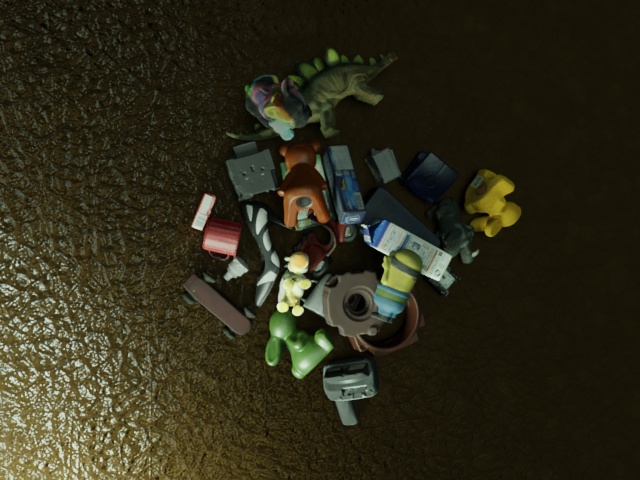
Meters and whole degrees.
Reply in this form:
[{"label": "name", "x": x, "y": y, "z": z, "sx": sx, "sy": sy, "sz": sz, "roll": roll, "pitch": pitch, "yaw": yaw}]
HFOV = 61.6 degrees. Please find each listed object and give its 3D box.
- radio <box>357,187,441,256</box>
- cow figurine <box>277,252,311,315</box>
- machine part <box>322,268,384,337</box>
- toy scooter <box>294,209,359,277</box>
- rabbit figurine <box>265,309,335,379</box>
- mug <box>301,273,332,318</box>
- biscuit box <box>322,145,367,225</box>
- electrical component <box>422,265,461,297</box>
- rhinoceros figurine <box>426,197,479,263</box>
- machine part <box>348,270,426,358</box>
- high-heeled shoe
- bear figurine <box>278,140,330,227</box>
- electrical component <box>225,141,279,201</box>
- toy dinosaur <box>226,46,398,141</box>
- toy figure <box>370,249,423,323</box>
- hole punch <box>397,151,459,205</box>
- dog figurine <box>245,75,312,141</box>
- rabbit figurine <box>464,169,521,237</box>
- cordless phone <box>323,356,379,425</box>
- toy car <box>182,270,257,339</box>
[{"label": "radio", "x": 0.193, "y": -0.022, "z": 1.416, "sx": 0.229, "sy": 0.073, "sz": 0.131, "roll": 41, "pitch": 84, "yaw": -10}, {"label": "cow figurine", "x": -0.062, "y": 0.093, "z": 1.324, "sx": 0.068, "sy": 0.098, "sz": 0.167, "roll": 10, "pitch": 114, "yaw": -12}, {"label": "machine part", "x": 0.091, "y": 0.153, "z": 1.319, "sx": 0.179, "sy": 0.056, "sz": 0.179, "roll": 0, "pitch": 91, "yaw": -13}, {"label": "toy scooter", "x": -0.003, "y": -0.004, "z": 1.358, "sx": 0.135, "sy": 0.075, "sz": 0.184, "roll": 40, "pitch": 101, "yaw": -5}, {"label": "rabbit figurine", "x": -0.068, "y": 0.252, "z": 1.361, "sx": 0.159, "sy": 0.121, "sz": 0.170, "roll": -43, "pitch": 83, "yaw": -1}, {"label": "mug", "x": 0.007, "y": 0.138, "z": 1.382, "sx": 0.110, "sy": 0.080, "sz": 0.107, "roll": 26, "pitch": 78, "yaw": 23}, {"label": "biscuit box", "x": 0.059, "y": -0.138, "z": 1.339, "sx": 0.059, "sy": 0.062, "sz": 0.203, "roll": -6, "pitch": 65, "yaw": -14}, {"label": "electrical component", "x": 0.317, "y": 0.091, "z": 1.461, "sx": 0.119, "sy": 0.048, "sz": 0.075, "roll": 40, "pitch": 83, "yaw": -11}, {"label": "rhinoceros figurine", "x": 0.363, "y": -0.022, "z": 1.458, "sx": 0.112, "sy": 0.073, "sz": 0.190, "roll": -26, "pitch": 101, "yaw": -15}, {"label": "machine part", "x": 0.162, "y": 0.191, "z": 1.410, "sx": 0.201, "sy": 0.087, "sz": 0.201, "roll": -20, "pitch": 95, "yaw": -12}, {"label": "high-heeled shoe", "x": -0.163, "y": 0.030, "z": 1.333, "sx": 0.145, "sy": 0.086, "sz": 0.248, "roll": 20, "pitch": 87, "yaw": -6}, {"label": "bear figurine", "x": -0.044, "y": -0.146, "z": 1.319, "sx": 0.120, "sy": 0.196, "sz": 0.131, "roll": -9, "pitch": 137, "yaw": 2}, {"label": "electrical component", "x": -0.170, "y": -0.173, "z": 1.331, "sx": 0.115, "sy": 0.058, "sz": 0.134, "roll": -20, "pitch": 97, "yaw": -14}, {"label": "toy dinosaur", "x": -0.005, "y": -0.350, "z": 1.344, "sx": 0.471, "sy": 0.105, "sz": 0.198, "roll": -36, "pitch": 92, "yaw": -5}, {"label": "toy figure", "x": 0.182, "y": 0.108, "z": 1.266, "sx": 0.089, "sy": 0.082, "sz": 0.180, "roll": 17, "pitch": 87, "yaw": 16}, {"label": "hole punch", "x": 0.290, "y": -0.166, "z": 1.427, "sx": 0.142, "sy": 0.092, "sz": 0.115, "roll": 35, "pitch": 88, "yaw": -16}, {"label": "dog figurine", "x": -0.098, "y": -0.311, "z": 1.197, "sx": 0.191, "sy": 0.219, "sz": 0.108, "roll": 38, "pitch": 92, "yaw": 3}, {"label": "rabbit figurine", "x": 0.482, "y": -0.086, "z": 1.465, "sx": 0.173, "sy": 0.122, "sz": 0.162, "roll": 30, "pitch": 88, "yaw": -32}, {"label": "cordless phone", "x": 0.092, "y": 0.399, "z": 1.389, "sx": 0.147, "sy": 0.089, "sz": 0.184, "roll": -12, "pitch": 106, "yaw": 17}, {"label": "toy car", "x": -0.250, "y": 0.157, "z": 1.327, "sx": 0.202, "sy": 0.053, "sz": 0.089, "roll": 43, "pitch": 93, "yaw": -15}]
